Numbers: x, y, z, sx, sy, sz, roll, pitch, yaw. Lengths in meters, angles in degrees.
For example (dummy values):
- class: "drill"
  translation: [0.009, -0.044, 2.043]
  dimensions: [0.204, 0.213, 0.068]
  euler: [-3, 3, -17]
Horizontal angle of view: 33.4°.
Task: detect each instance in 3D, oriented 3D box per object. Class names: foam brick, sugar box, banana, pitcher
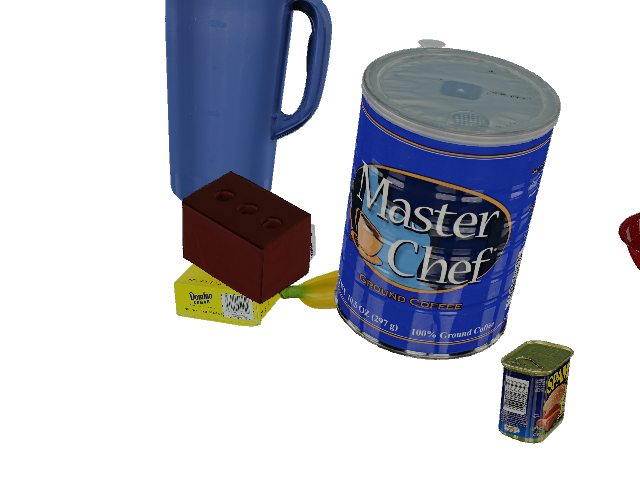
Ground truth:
- class: "foam brick"
  translation: [-0.052, -0.002, 0.743]
  dimensions: [0.078, 0.051, 0.052]
  euler: [29, 43, 27]
- class: "sugar box"
  translation: [-0.076, 0.028, 1.142]
  dimensions: [0.093, 0.048, 0.176]
  euler: [7, 29, 17]
- class: "banana"
  translation: [0.063, 0.027, 0.983]
  dimensions: [0.198, 0.037, 0.069]
  euler: [-22, -8, 9]
- class: "pitcher"
  translation: [-0.086, -0.156, 1.087]
  dimensions: [0.144, 0.243, 0.149]
  euler: [-9, 29, -27]

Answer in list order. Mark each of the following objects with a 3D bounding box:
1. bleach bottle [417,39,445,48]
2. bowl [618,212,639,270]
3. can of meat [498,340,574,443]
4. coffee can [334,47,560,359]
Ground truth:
- class: "bleach bottle"
  translation: [0.106, -0.087, 1.143]
  dimensions: [0.068, 0.251, 0.102]
  euler: [1, 26, -8]
- class: "bowl"
  translation: [0.402, 0.017, 1.145]
  dimensions: [0.162, 0.055, 0.162]
  euler: [-3, 23, 1]
- class: "can of meat"
  translation: [0.235, 0.165, 1.171]
  dimensions: [0.058, 0.084, 0.101]
  euler: [11, 16, 30]
- class: "coffee can"
  translation: [0.066, -0.021, 0.586]
  dimensions: [0.102, 0.140, 0.103]
  euler: [5, 33, -3]
